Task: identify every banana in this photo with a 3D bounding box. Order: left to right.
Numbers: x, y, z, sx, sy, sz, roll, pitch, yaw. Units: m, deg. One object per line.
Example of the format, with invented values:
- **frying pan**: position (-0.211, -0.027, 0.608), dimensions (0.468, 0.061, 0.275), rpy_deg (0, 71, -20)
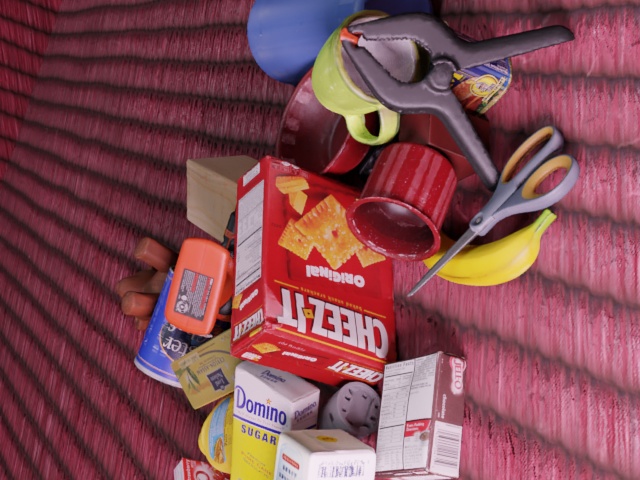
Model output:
- **banana**: position (0.144, 0.011, 1.001), dimensions (0.198, 0.037, 0.069), rpy_deg (-4, 48, 58)

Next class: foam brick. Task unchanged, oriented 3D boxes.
- **foam brick**: position (0.122, -0.098, 1.053), dimensions (0.051, 0.078, 0.053), rpy_deg (-25, 52, 52)

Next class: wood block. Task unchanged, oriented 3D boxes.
- **wood block**: position (-0.099, -0.049, 1.386), dimensions (0.206, 0.090, 0.090), rpy_deg (-152, 60, -61)

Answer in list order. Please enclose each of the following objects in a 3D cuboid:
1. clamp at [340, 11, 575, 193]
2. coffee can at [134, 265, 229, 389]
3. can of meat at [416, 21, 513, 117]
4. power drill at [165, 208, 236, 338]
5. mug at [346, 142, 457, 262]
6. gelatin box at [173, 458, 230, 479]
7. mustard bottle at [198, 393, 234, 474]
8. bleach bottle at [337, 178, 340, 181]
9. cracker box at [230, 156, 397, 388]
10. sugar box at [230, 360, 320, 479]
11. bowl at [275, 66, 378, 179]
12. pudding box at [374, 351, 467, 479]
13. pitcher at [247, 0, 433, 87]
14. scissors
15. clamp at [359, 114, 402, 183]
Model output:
- **clamp**: position (0.121, -0.160, 0.988), dimensions (0.164, 0.210, 0.036), rpy_deg (-61, 2, 6)
- **coffee can**: position (-0.179, 0.118, 1.441), dimensions (0.103, 0.102, 0.140), rpy_deg (33, 103, 61)
- **can of meat**: position (0.130, -0.160, 1.068), dimensions (0.102, 0.083, 0.057), rpy_deg (-42, 40, 43)
- **power drill**: position (-0.104, 0.020, 1.192), dimensions (0.187, 0.057, 0.184), rpy_deg (-34, -41, -73)
- **mug**: position (0.082, -0.032, 1.026), dimensions (0.117, 0.093, 0.081), rpy_deg (88, -157, -55)
- **gelatin box**: position (-0.135, 0.310, 1.281), dimensions (0.030, 0.073, 0.089), rpy_deg (-53, 33, 32)
- **mustard bottle**: position (-0.094, 0.227, 1.271), dimensions (0.192, 0.058, 0.096), rpy_deg (-31, 50, 51)
- **bleach bottle**: position (-0.008, 0.002, 1.229), dimensions (0.068, 0.102, 0.250), rpy_deg (-38, 35, 44)
- **cracker box**: position (-0.004, 0.034, 1.110), dimensions (0.072, 0.164, 0.213), rpy_deg (-39, 41, 44)
- **sugar box**: position (-0.051, 0.219, 1.123), dimensions (0.093, 0.048, 0.176), rpy_deg (26, 124, 40)
- **bowl**: position (0.016, -0.128, 1.209), dimensions (0.162, 0.055, 0.162), rpy_deg (-34, 46, 44)
- **pudding box**: position (0.093, 0.166, 0.994), dimensions (0.090, 0.039, 0.113), rpy_deg (-24, 52, 56)
- **pitcher**: position (0.026, -0.247, 1.279), dimensions (0.243, 0.149, 0.145), rpy_deg (9, 65, 59)
- **scissors**: position (0.158, -0.015, 0.948), dimensions (0.202, 0.016, 0.096), rpy_deg (-54, 28, 0)
- **clamp**: position (0.094, -0.132, 1.168), dimensions (0.120, 0.039, 0.171), rpy_deg (4, 75, 56)
